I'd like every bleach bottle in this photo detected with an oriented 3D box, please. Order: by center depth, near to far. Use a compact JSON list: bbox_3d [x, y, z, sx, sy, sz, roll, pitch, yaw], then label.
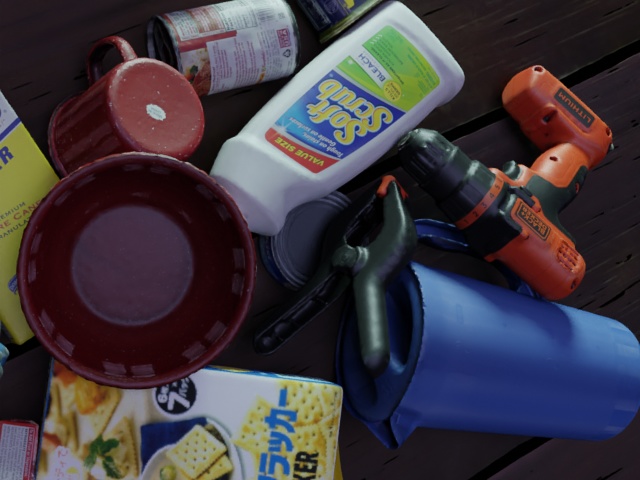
[{"bbox_3d":[0.003,-0.080,0.835,0.102,0.068,0.250,47,63,-8],"label":"bleach bottle"}]

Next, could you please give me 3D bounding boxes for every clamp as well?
[{"bbox_3d":[0.017,0.027,0.818,0.039,0.120,0.171,59,42,-45],"label":"clamp"}]

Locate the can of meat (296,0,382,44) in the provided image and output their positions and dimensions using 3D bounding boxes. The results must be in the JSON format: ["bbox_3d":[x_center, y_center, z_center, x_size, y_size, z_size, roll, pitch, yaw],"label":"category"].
[{"bbox_3d":[0.019,-0.226,0.874,0.102,0.058,0.084,-40,101,-19],"label":"can of meat"}]

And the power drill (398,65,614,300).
[{"bbox_3d":[0.162,-0.064,0.891,0.184,0.057,0.187,42,50,-10],"label":"power drill"}]

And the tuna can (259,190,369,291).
[{"bbox_3d":[-0.006,0.001,0.867,0.086,0.034,0.086,1,88,-23],"label":"tuna can"}]

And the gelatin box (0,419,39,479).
[{"bbox_3d":[-0.218,0.177,0.733,0.030,0.073,0.089,12,56,-21],"label":"gelatin box"}]

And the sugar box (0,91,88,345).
[{"bbox_3d":[-0.230,-0.022,0.766,0.093,0.048,0.176,-37,103,-20],"label":"sugar box"}]

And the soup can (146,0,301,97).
[{"bbox_3d":[-0.075,-0.149,0.825,0.102,0.069,0.068,-17,95,-23],"label":"soup can"}]

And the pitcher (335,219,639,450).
[{"bbox_3d":[0.145,0.089,0.883,0.242,0.145,0.149,12,113,-26],"label":"pitcher"}]

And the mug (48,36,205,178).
[{"bbox_3d":[-0.140,-0.092,0.774,0.093,0.082,0.117,-8,78,-42],"label":"mug"}]

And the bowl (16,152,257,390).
[{"bbox_3d":[-0.128,0.020,0.744,0.162,0.055,0.162,-1,94,-14],"label":"bowl"}]

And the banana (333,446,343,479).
[{"bbox_3d":[0.022,0.223,0.869,0.069,0.037,0.198,-19,95,-20],"label":"banana"}]
